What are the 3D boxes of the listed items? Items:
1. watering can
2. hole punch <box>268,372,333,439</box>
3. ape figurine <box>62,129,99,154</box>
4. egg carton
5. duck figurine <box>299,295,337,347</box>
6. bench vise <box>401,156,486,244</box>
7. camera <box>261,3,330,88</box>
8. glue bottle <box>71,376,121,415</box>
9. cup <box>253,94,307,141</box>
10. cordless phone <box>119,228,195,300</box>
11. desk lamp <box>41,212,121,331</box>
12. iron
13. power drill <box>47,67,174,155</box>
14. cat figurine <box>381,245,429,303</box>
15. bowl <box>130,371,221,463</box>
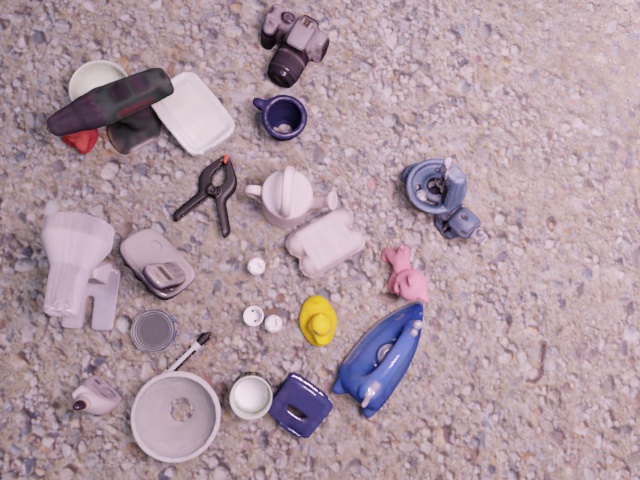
[{"bbox_3d":[-0.056,-0.088,1.112,0.173,0.194,0.101,-14,84,-7],"label":"watering can"},{"bbox_3d":[-0.039,0.327,1.115,0.108,0.091,0.101,35,81,-1],"label":"hole punch"},{"bbox_3d":[-0.483,-0.213,1.134,0.076,0.092,0.078,-23,86,-8],"label":"ape figurine"},{"bbox_3d":[0.011,0.004,1.171,0.150,0.069,0.107,-32,87,-9],"label":"egg carton"},{"bbox_3d":[-0.001,0.162,1.142,0.077,0.086,0.104,-7,84,-7],"label":"duck figurine"},{"bbox_3d":[0.267,-0.092,1.135,0.207,0.219,0.121,32,81,-1],"label":"bench vise"},{"bbox_3d":[-0.068,-0.402,1.197,0.143,0.100,0.137,29,81,-2],"label":"camera"},{"bbox_3d":[-0.415,0.289,1.038,0.078,0.173,0.037,43,81,1],"label":"glue bottle"},{"bbox_3d":[-0.086,-0.246,1.179,0.118,0.095,0.092,28,81,-2],"label":"cup"},{"bbox_3d":[-0.314,0.042,1.073,0.147,0.185,0.094,44,81,1],"label":"cordless phone"},{"bbox_3d":[-0.435,0.064,1.043,0.118,0.213,0.203,4,82,-5],"label":"desk lamp"},{"bbox_3d":[0.140,0.222,1.122,0.118,0.141,0.258,37,81,0],"label":"iron"},{"bbox_3d":[-0.380,-0.236,1.089,0.230,0.208,0.075,-33,87,-9],"label":"power drill"},{"bbox_3d":[0.175,0.069,1.156,0.067,0.117,0.128,-12,84,-7],"label":"cat figurine"},{"bbox_3d":[-0.271,0.333,1.098,0.167,0.074,0.167,1,83,-6],"label":"bowl"}]
